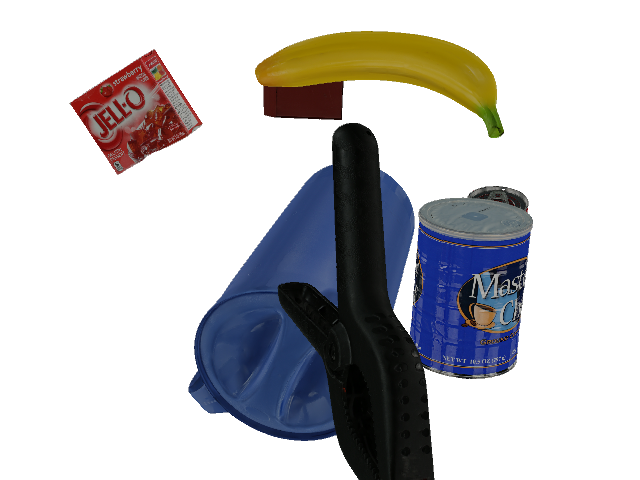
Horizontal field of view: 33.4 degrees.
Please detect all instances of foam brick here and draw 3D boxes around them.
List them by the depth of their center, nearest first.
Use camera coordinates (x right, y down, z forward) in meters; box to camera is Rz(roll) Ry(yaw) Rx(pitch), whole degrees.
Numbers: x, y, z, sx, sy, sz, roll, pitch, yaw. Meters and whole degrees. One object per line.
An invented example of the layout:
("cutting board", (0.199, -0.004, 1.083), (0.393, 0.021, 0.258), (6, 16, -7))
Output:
("foam brick", (-0.019, -0.159, 1.161), (0.078, 0.051, 0.053), (0, 11, -18))

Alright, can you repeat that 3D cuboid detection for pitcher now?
("pitcher", (-0.007, 0.039, 0.858), (0.149, 0.145, 0.242), (11, 32, 11))

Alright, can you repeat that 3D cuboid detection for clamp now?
("clamp", (0.024, 0.051, 0.590), (0.036, 0.210, 0.165), (-3, -44, -19))

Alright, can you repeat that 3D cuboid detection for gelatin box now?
("gelatin box", (-0.154, -0.105, 0.886), (0.089, 0.073, 0.030), (-23, 16, 32))

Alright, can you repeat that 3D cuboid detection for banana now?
("banana", (0.050, -0.129, 0.807), (0.198, 0.069, 0.037), (14, -39, 18))

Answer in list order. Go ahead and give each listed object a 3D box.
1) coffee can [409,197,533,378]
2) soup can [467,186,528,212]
("coffee can", (0.137, 0.042, 0.986), (0.103, 0.140, 0.103), (2, 20, -1))
("soup can", (0.198, -0.001, 1.206), (0.068, 0.102, 0.068), (-2, 32, 1))
